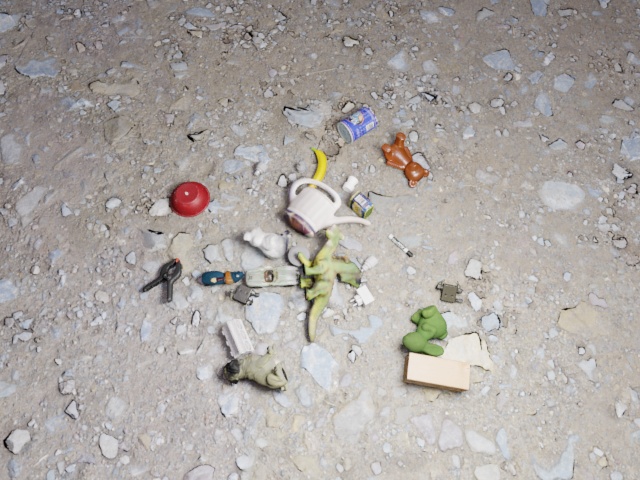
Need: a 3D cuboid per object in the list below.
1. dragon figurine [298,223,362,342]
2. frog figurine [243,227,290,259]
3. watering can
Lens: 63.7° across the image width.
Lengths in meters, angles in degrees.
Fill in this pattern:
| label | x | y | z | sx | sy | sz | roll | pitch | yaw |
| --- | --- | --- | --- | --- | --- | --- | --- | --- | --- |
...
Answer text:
| label | x | y | z | sx | sy | sz | roll | pitch | yaw |
| --- | --- | --- | --- | --- | --- | --- | --- | --- | --- |
| dragon figurine | 0.045 | 0.146 | 1.877 | 0.243 | 0.121 | 0.411 | -5 | -93 | -18 |
| frog figurine | -0.203 | 0.012 | 1.917 | 0.159 | 0.138 | 0.122 | 0 | -85 | -21 |
| watering can | 0.006 | -0.100 | 1.993 | 0.350 | 0.102 | 0.227 | 37 | -109 | 15 |
